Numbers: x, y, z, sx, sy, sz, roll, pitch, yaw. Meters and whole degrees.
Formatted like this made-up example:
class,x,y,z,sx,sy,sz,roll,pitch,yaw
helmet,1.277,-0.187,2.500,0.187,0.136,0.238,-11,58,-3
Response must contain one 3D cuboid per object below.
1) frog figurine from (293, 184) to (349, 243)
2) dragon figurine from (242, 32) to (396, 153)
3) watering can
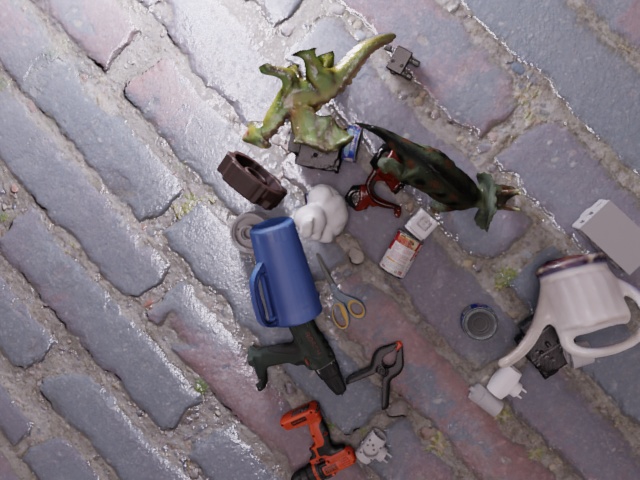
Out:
class,x,y,z,sx,sy,sz,roll,pitch,yaw
frog figurine,0.004,-0.060,1.198,0.123,0.160,0.137,4,97,6
dragon figurine,0.006,-0.316,1.180,0.410,0.122,0.243,-16,87,5
watering can,0.538,0.151,1.130,0.347,0.102,0.228,-13,68,4
